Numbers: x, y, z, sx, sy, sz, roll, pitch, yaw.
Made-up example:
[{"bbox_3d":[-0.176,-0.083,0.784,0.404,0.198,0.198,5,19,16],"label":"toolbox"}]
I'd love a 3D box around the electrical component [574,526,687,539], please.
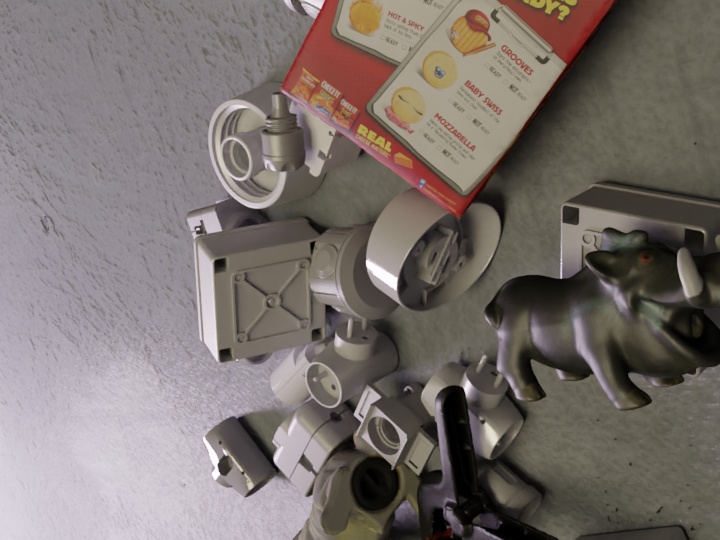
[{"bbox_3d":[0.216,0.263,0.839,0.109,0.056,0.108,-23,93,47],"label":"electrical component"}]

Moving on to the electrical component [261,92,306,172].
[{"bbox_3d":[-0.062,-0.111,0.858,0.035,0.035,0.061,14,116,39],"label":"electrical component"}]

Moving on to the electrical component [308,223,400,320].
[{"bbox_3d":[0.000,0.000,0.904,0.051,0.080,0.080,5,113,48],"label":"electrical component"}]

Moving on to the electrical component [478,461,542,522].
[{"bbox_3d":[0.124,0.189,0.906,0.046,0.040,0.040,42,133,28],"label":"electrical component"}]

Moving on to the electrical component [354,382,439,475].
[{"bbox_3d":[0.038,0.134,0.942,0.081,0.064,0.042,41,131,22],"label":"electrical component"}]

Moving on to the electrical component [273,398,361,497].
[{"bbox_3d":[-0.043,0.166,1.043,0.059,0.054,0.095,44,134,19],"label":"electrical component"}]

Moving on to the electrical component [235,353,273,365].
[{"bbox_3d":[-0.116,0.066,1.072,0.055,0.048,0.066,21,123,45],"label":"electrical component"}]

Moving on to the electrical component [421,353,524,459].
[{"bbox_3d":[0.098,0.103,0.885,0.077,0.043,0.079,39,131,24],"label":"electrical component"}]

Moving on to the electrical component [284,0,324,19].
[{"bbox_3d":[-0.018,-0.225,0.813,0.051,0.080,0.080,31,128,24],"label":"electrical component"}]

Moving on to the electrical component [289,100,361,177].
[{"bbox_3d":[-0.020,-0.130,0.876,0.050,0.056,0.089,42,133,21],"label":"electrical component"}]

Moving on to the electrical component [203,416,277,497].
[{"bbox_3d":[-0.136,0.209,1.161,0.077,0.043,0.079,50,136,14],"label":"electrical component"}]

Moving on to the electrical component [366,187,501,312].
[{"bbox_3d":[0.055,-0.015,0.832,0.064,0.099,0.099,28,127,40],"label":"electrical component"}]

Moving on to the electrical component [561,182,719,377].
[{"bbox_3d":[0.196,0.004,0.734,0.109,0.056,0.108,15,119,39],"label":"electrical component"}]

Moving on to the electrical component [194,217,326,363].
[{"bbox_3d":[-0.089,0.017,0.970,0.056,0.109,0.108,-137,41,-54],"label":"electrical component"}]

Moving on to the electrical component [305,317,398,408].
[{"bbox_3d":[-0.005,0.071,0.944,0.044,0.077,0.079,28,127,32],"label":"electrical component"}]

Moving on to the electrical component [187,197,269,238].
[{"bbox_3d":[-0.117,-0.023,1.026,0.056,0.050,0.089,-10,102,47],"label":"electrical component"}]

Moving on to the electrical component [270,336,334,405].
[{"bbox_3d":[-0.048,0.091,1.020,0.043,0.043,0.081,53,136,10],"label":"electrical component"}]

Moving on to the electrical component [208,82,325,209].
[{"bbox_3d":[-0.088,-0.106,0.950,0.108,0.060,0.108,21,123,36],"label":"electrical component"}]
